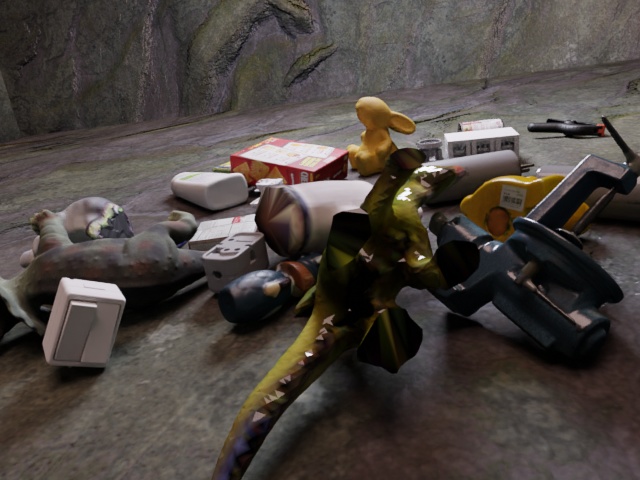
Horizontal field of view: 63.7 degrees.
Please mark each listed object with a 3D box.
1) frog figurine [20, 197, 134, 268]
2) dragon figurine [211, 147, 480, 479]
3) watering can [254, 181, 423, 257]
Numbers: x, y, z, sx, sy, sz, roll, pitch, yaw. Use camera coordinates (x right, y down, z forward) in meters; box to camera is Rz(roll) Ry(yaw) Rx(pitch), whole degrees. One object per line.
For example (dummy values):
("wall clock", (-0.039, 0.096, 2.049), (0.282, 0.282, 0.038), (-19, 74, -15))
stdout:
("frog figurine", (-0.389, 0.001, 0.828), (0.159, 0.124, 0.136), (-12, -14, 15))
("dragon figurine", (0.028, 0.050, 0.527), (0.414, 0.122, 0.240), (-47, 0, -15))
("watering can", (0.002, -0.040, 0.802), (0.225, 0.103, 0.348), (-6, 8, -26))
